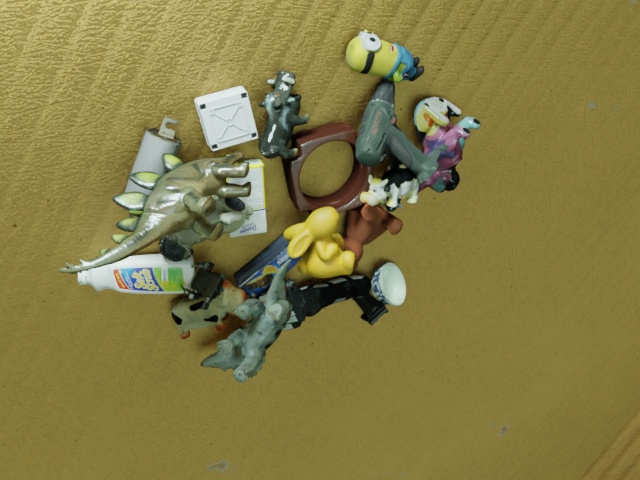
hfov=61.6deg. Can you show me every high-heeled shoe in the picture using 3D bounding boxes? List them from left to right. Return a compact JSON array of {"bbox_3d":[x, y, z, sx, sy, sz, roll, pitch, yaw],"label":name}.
[{"bbox_3d":[0.015,0.137,1.462,0.249,0.145,0.086,-4,108,13],"label":"high-heeled shoe"}]

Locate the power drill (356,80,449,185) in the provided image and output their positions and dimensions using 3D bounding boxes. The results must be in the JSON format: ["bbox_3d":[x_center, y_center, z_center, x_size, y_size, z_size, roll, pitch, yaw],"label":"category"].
[{"bbox_3d":[0.188,-0.238,1.222,0.207,0.086,0.232,35,61,-15],"label":"power drill"}]

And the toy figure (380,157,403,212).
[{"bbox_3d":[0.199,-0.145,1.372,0.058,0.064,0.154,-31,141,-52],"label":"toy figure"}]

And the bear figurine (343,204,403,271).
[{"bbox_3d":[0.101,-0.002,1.370,0.120,0.132,0.195,30,97,-21],"label":"bear figurine"}]

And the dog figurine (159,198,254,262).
[{"bbox_3d":[-0.257,-0.022,1.205,0.172,0.121,0.190,18,129,-18],"label":"dog figurine"}]

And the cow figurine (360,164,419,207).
[{"bbox_3d":[0.168,-0.130,1.271,0.167,0.068,0.098,-12,118,-41],"label":"cow figurine"}]

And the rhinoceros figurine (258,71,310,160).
[{"bbox_3d":[-0.088,-0.267,1.168,0.112,0.073,0.190,12,92,-42],"label":"rhinoceros figurine"}]

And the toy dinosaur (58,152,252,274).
[{"bbox_3d":[-0.276,-0.068,1.025,0.199,0.471,0.104,14,128,17],"label":"toy dinosaur"}]

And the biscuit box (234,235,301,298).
[{"bbox_3d":[-0.116,0.056,1.348,0.203,0.063,0.059,-39,125,1],"label":"biscuit box"}]

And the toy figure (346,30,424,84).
[{"bbox_3d":[0.144,-0.400,1.202,0.180,0.082,0.089,13,111,-30],"label":"toy figure"}]

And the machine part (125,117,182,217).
[{"bbox_3d":[-0.357,-0.144,1.136,0.079,0.079,0.243,16,110,-28],"label":"machine part"}]

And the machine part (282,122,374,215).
[{"bbox_3d":[0.019,-0.165,1.273,0.201,0.087,0.200,-19,122,-14],"label":"machine part"}]

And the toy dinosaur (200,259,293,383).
[{"bbox_3d":[-0.139,0.202,1.301,0.131,0.192,0.404,39,106,5],"label":"toy dinosaur"}]

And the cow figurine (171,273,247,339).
[{"bbox_3d":[-0.269,0.158,1.310,0.195,0.085,0.127,-14,120,9],"label":"cow figurine"}]

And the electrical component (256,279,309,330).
[{"bbox_3d":[-0.097,0.171,1.385,0.115,0.058,0.134,-10,117,21],"label":"electrical component"}]

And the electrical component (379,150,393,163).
[{"bbox_3d":[0.163,-0.238,1.329,0.063,0.021,0.094,27,105,-31],"label":"electrical component"}]

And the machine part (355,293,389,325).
[{"bbox_3d":[0.139,0.187,1.536,0.084,0.039,0.138,-36,125,4],"label":"machine part"}]

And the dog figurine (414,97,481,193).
[{"bbox_3d":[0.284,-0.221,1.338,0.192,0.108,0.219,35,131,8],"label":"dog figurine"}]

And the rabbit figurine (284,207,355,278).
[{"bbox_3d":[-0.003,-0.004,1.267,0.162,0.122,0.173,-4,130,-9],"label":"rabbit figurine"}]

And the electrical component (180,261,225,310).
[{"bbox_3d":[-0.269,0.099,1.233,0.102,0.078,0.045,-58,162,0],"label":"electrical component"}]
